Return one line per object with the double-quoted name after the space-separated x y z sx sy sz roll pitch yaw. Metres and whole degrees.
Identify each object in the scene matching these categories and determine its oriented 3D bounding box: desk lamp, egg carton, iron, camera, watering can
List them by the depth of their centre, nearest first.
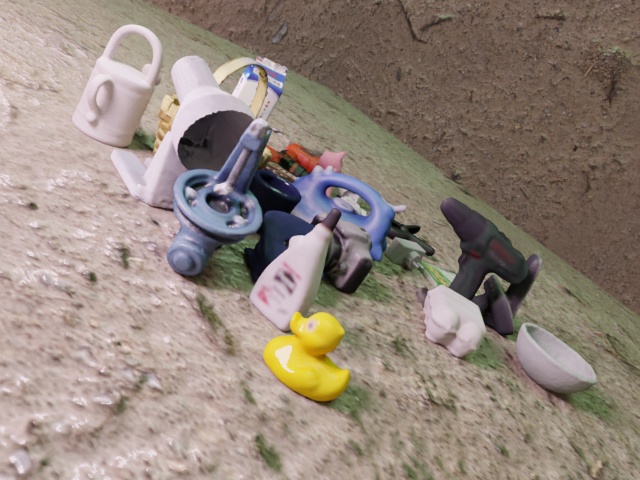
-0.200 -0.150 0.843 0.118 0.213 0.202 11 28 -47 "desk lamp"
-0.328 -0.266 0.960 0.101 0.194 0.172 25 20 -20 "watering can"
0.009 0.003 0.968 0.137 0.100 0.142 17 24 -39 "camera"
0.239 0.144 1.031 0.107 0.069 0.150 31 18 -4 "egg carton"
0.039 -0.070 1.140 0.258 0.141 0.119 33 18 2 "iron"

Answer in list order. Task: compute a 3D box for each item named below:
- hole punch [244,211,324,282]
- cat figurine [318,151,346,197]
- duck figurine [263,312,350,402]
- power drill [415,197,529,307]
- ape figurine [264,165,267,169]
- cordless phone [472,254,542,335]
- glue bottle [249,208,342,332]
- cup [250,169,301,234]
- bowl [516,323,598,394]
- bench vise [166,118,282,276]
-0.044 0.022 0.851 0.109 0.091 0.101 21 21 -31 "hole punch"
0.022 -0.168 1.396 0.067 0.117 0.127 28 19 -12 "cat figurine"
-0.003 0.127 0.660 0.104 0.086 0.078 35 19 7 "duck figurine"
0.282 0.051 1.119 0.230 0.208 0.075 27 19 -15 "power drill"
-0.127 -0.123 1.084 0.077 0.092 0.076 35 19 8 "ape figurine"
0.419 0.102 1.247 0.094 0.185 0.147 30 18 -5 "cordless phone"
-0.022 0.031 0.735 0.078 0.173 0.037 39 19 19 "glue bottle"
-0.096 -0.065 0.981 0.092 0.095 0.117 21 22 -31 "cup"
0.441 0.241 1.106 0.168 0.074 0.167 29 19 -10 "bowl"
-0.129 -0.080 0.767 0.122 0.219 0.207 23 20 -25 "bench vise"
